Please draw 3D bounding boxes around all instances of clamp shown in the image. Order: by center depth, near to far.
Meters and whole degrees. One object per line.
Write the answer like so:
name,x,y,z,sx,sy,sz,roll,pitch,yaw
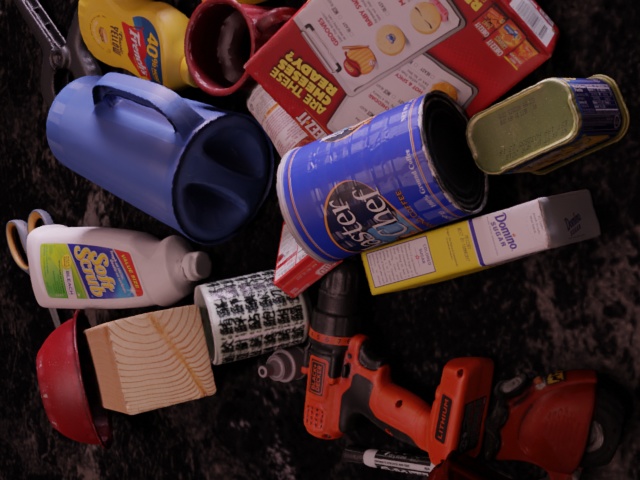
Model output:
clamp,-0.284,-0.217,1.231,0.165,0.036,0.210,-10,92,39

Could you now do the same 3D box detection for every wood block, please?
wood block,-0.180,0.123,1.098,0.206,0.090,0.091,160,99,-70

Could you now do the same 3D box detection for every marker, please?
marker,0.071,0.210,1.009,0.121,0.020,0.020,0,96,39

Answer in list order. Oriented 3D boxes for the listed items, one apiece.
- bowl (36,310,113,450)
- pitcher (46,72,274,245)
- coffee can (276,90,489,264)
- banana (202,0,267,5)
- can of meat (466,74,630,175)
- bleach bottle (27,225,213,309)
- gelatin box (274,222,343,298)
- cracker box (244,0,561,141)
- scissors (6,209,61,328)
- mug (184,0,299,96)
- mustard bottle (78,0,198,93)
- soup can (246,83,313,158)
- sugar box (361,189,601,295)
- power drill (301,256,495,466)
bowl,-0.280,0.163,1.203,0.055,0.162,0.162,-13,87,-4
pitcher,-0.177,-0.101,1.096,0.243,0.144,0.149,23,109,38
coffee can,0.050,-0.049,0.862,0.141,0.102,0.103,-20,83,32
banana,-0.047,-0.259,1.007,0.198,0.069,0.037,-20,61,61
can of meat,0.178,-0.089,0.840,0.102,0.083,0.057,-26,80,39
bleach bottle,-0.223,0.026,1.199,0.251,0.067,0.102,-4,94,37
gelatin box,-0.007,0.001,1.007,0.073,0.030,0.089,-39,29,36
cracker box,0.067,-0.161,0.894,0.164,0.072,0.214,46,127,-8
scissors,-0.332,0.048,1.319,0.096,0.016,0.202,-47,67,33
mug,-0.062,-0.190,1.024,0.117,0.081,0.093,-30,77,38
mustard bottle,-0.174,-0.207,1.124,0.192,0.058,0.096,31,136,31
soup can,-0.017,-0.106,1.008,0.069,0.068,0.102,-46,67,34
sugar box,0.132,0.004,0.884,0.177,0.093,0.048,-15,87,40
power drill,0.066,0.117,0.978,0.188,0.057,0.184,18,110,39
